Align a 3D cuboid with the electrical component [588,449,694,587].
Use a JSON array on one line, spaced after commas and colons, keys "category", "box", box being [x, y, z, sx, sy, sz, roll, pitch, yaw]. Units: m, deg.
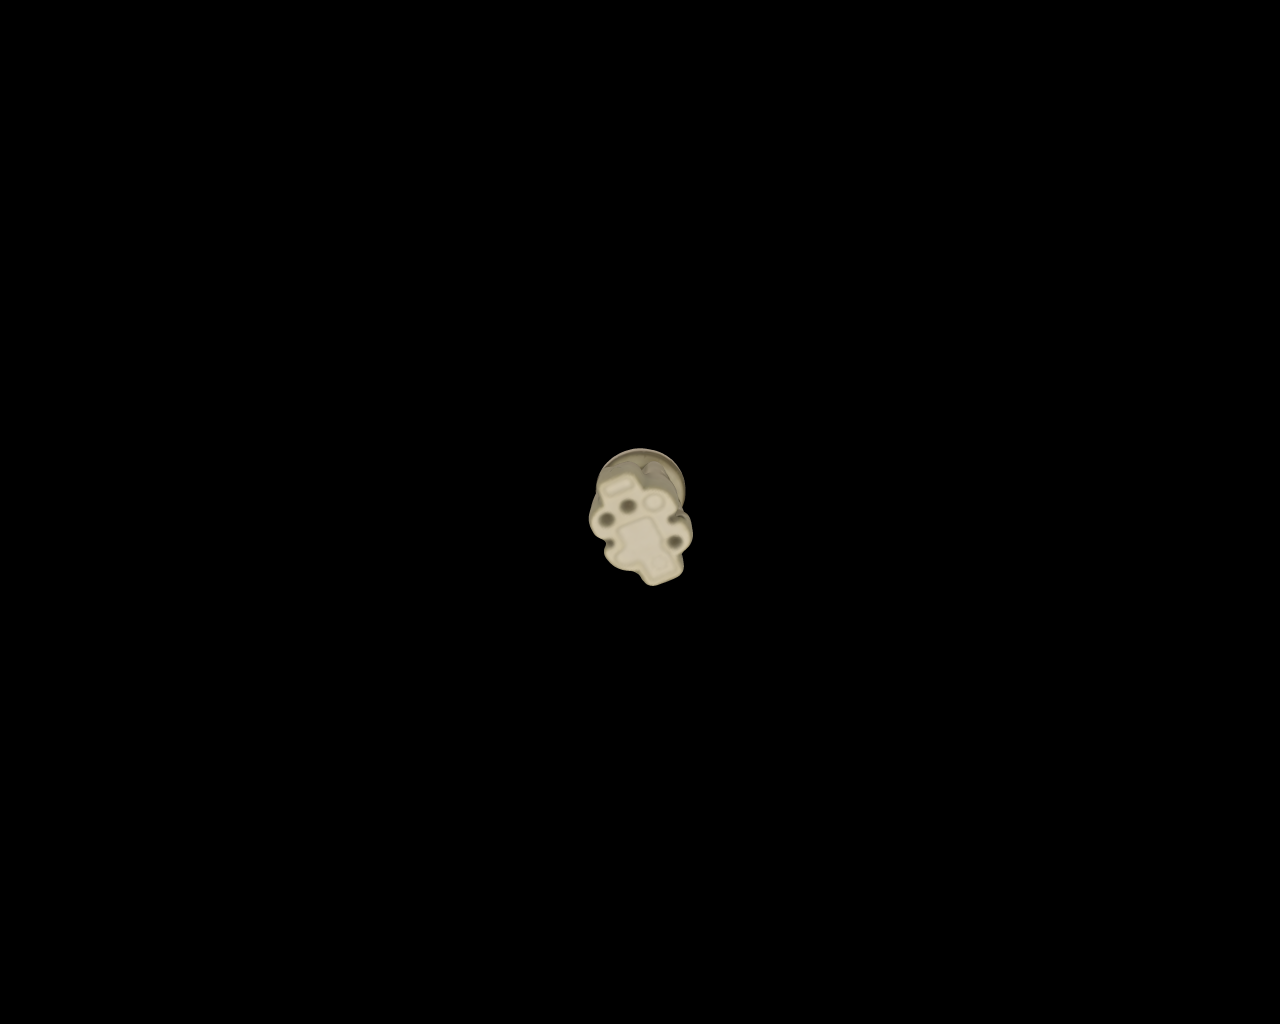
[{"category": "electrical component", "box": [0.001, -0.003, 0.650, 0.058, 0.078, 0.057, -21, 28, 12]}]
